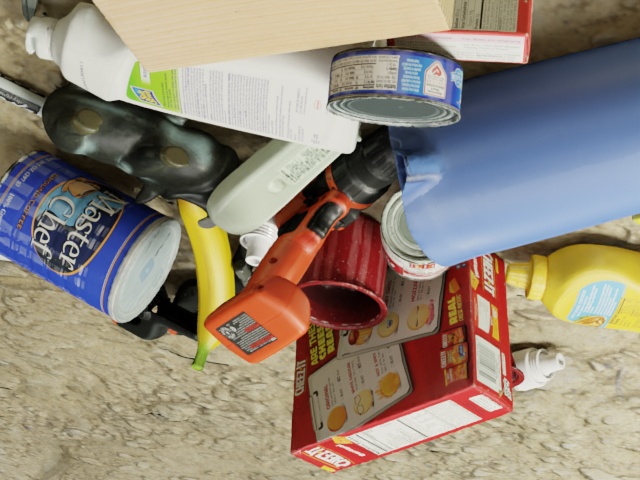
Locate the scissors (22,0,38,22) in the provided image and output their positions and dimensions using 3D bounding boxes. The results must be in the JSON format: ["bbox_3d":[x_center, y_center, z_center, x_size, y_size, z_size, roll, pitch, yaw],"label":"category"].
[{"bbox_3d":[-0.208,-0.219,0.706,0.096,0.016,0.202,24,147,-20],"label":"scissors"}]

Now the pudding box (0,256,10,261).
[{"bbox_3d":[-0.316,-0.015,1.059,0.113,0.039,0.090,7,149,1],"label":"pudding box"}]

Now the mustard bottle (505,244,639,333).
[{"bbox_3d":[0.264,0.044,0.964,0.191,0.058,0.096,8,148,3],"label":"mustard bottle"}]

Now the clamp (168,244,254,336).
[{"bbox_3d":[-0.088,0.056,1.111,0.210,0.036,0.164,-15,140,30],"label":"clamp"}]

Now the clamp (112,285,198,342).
[{"bbox_3d":[-0.170,0.071,1.114,0.039,0.120,0.172,-24,171,-32],"label":"clamp"}]

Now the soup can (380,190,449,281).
[{"bbox_3d":[0.084,-0.005,0.893,0.068,0.068,0.102,7,171,6],"label":"soup can"}]

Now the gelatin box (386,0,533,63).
[{"bbox_3d":[0.089,-0.149,0.676,0.089,0.073,0.030,4,149,11],"label":"gelatin box"}]

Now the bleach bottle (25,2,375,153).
[{"bbox_3d":[-0.090,-0.131,0.774,0.251,0.068,0.103,12,146,3],"label":"bleach bottle"}]

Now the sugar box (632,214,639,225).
[{"bbox_3d":[0.344,-0.011,0.862,0.176,0.048,0.094,26,146,-31],"label":"sugar box"}]

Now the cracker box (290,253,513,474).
[{"bbox_3d":[0.074,0.110,1.002,0.214,0.164,0.072,-27,134,34],"label":"cracker box"}]

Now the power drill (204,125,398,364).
[{"bbox_3d":[-0.006,0.001,0.851,0.057,0.187,0.185,40,143,-9],"label":"power drill"}]

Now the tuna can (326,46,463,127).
[{"bbox_3d":[0.048,-0.096,0.678,0.086,0.034,0.086,5,176,0],"label":"tuna can"}]

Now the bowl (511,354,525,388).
[{"bbox_3d":[0.132,0.119,1.117,0.162,0.055,0.162,3,160,1],"label":"bowl"}]

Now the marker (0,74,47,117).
[{"bbox_3d":[-0.248,-0.120,0.881,0.121,0.020,0.020,26,146,-25],"label":"marker"}]

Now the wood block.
[{"bbox_3d":[-0.028,-0.175,0.652,0.206,0.090,0.090,-4,147,22],"label":"wood block"}]

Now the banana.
[{"bbox_3d":[-0.106,0.024,1.008,0.037,0.069,0.198,1,115,11],"label":"banana"}]

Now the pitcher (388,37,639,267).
[{"bbox_3d":[0.183,-0.069,0.748,0.243,0.149,0.145,-13,127,29],"label":"pitcher"}]

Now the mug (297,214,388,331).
[{"bbox_3d":[0.009,0.025,0.986,0.117,0.081,0.093,8,150,3],"label":"mug"}]

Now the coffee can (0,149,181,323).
[{"bbox_3d":[-0.209,-0.004,0.940,0.140,0.102,0.103,27,152,12],"label":"coffee can"}]
